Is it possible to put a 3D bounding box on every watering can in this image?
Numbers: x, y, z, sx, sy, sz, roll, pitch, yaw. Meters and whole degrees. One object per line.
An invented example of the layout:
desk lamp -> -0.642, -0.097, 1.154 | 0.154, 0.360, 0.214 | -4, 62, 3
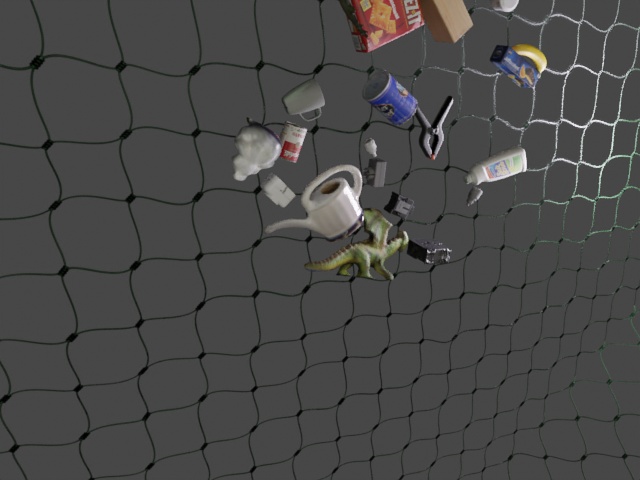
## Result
watering can -> 0.005, -0.079, 1.577 | 0.350, 0.105, 0.220 | -41, 125, -10

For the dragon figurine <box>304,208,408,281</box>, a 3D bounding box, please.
dragon figurine -> 0.144, 0.011, 1.718 | 0.409, 0.122, 0.243 | 11, 87, -34

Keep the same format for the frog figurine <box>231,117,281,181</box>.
frog figurine -> -0.185, -0.234, 1.405 | 0.161, 0.124, 0.135 | -59, 145, -9
